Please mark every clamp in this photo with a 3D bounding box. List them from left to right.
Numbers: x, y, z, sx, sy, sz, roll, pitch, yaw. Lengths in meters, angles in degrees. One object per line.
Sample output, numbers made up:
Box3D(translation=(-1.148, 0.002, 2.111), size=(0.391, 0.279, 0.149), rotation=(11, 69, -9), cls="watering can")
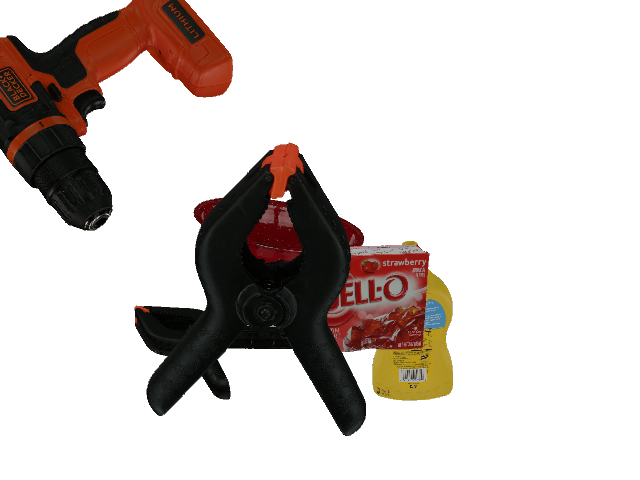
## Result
Box3D(translation=(-0.141, 0.121, 1.248), size=(0.210, 0.036, 0.164), rotation=(13, 24, 23), cls="clamp")
Box3D(translation=(-0.037, 0.033, 0.556), size=(0.120, 0.171, 0.039), rotation=(-4, 27, -3), cls="clamp")

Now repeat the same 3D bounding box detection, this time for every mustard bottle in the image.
Box3D(translation=(0.106, 0.092, 1.249), size=(0.096, 0.192, 0.058), rotation=(-1, 22, 6), cls="mustard bottle")

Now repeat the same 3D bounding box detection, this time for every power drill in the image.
Box3D(translation=(-0.162, -0.112, 0.814), size=(0.187, 0.184, 0.057), rotation=(-31, -16, -29), cls="power drill")

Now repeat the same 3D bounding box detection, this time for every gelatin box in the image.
Box3D(translation=(0.032, 0.042, 0.772), size=(0.089, 0.073, 0.030), rotation=(-1, 14, -15), cls="gelatin box")

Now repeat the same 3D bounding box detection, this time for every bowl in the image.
Box3D(translation=(-0.043, 0.008, 1.002), size=(0.162, 0.055, 0.162), rotation=(9, 17, -3), cls="bowl")
